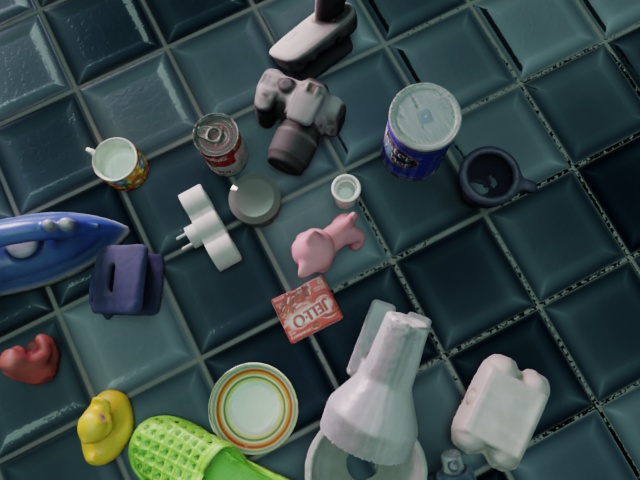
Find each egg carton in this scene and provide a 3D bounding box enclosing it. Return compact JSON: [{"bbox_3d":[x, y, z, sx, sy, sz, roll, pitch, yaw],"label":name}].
[{"bbox_3d":[0.257,0.245,0.821,0.107,0.069,0.150,27,80,6],"label":"egg carton"}]

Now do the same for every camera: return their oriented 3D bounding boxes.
[{"bbox_3d":[-0.045,-0.182,0.894,0.143,0.101,0.137,22,80,5],"label":"camera"}]

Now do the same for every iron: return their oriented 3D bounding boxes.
[{"bbox_3d":[-0.428,0.000,0.840,0.258,0.141,0.118,-15,79,-2],"label":"iron"}]

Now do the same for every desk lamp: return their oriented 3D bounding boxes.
[{"bbox_3d":[0.084,0.177,0.763,0.118,0.213,0.203,19,79,5],"label":"desk lamp"}]

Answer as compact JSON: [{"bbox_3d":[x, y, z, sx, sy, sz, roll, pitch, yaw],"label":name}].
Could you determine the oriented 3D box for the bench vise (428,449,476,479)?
[{"bbox_3d":[0.188,0.384,0.717,0.121,0.220,0.207,-32,80,-5],"label":"bench vise"}]

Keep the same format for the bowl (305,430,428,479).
[{"bbox_3d":[0.063,0.321,0.805,0.167,0.075,0.167,0,79,1],"label":"bowl"}]

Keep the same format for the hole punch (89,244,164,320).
[{"bbox_3d":[-0.294,0.063,0.852,0.101,0.091,0.109,2,78,1],"label":"hole punch"}]

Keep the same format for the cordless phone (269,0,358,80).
[{"bbox_3d":[-0.011,-0.342,0.883,0.148,0.185,0.094,-44,81,-7],"label":"cordless phone"}]

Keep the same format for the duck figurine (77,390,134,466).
[{"bbox_3d":[-0.314,0.269,0.813,0.077,0.086,0.104,9,79,3],"label":"duck figurine"}]

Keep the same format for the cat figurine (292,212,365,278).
[{"bbox_3d":[0.008,0.003,0.848,0.128,0.118,0.067,-38,80,-7],"label":"cat figurine"}]

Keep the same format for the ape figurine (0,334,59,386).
[{"bbox_3d":[-0.427,0.175,0.830,0.078,0.092,0.076,-22,79,-4],"label":"ape figurine"}]

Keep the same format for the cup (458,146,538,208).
[{"bbox_3d":[0.262,-0.083,0.874,0.117,0.095,0.092,13,79,3],"label":"cup"}]
